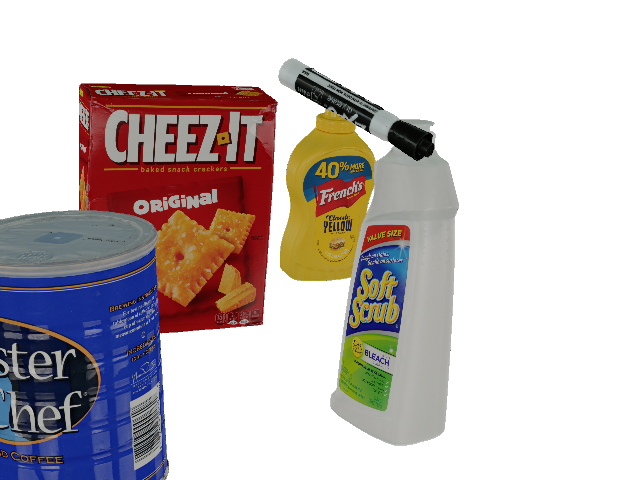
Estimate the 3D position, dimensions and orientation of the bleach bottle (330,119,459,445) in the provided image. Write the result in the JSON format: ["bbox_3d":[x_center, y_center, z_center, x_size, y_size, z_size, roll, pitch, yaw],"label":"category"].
[{"bbox_3d":[0.062,0.029,0.848,0.067,0.251,0.103,-7,18,-34],"label":"bleach bottle"}]

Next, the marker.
[{"bbox_3d":[0.023,-0.083,0.676,0.121,0.020,0.020,33,17,29],"label":"marker"}]

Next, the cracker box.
[{"bbox_3d":[-0.128,-0.026,0.940,0.164,0.214,0.072,-2,19,-20],"label":"cracker box"}]

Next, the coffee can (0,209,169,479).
[{"bbox_3d":[-0.136,0.064,0.574,0.103,0.140,0.103,-1,16,0],"label":"coffee can"}]

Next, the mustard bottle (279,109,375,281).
[{"bbox_3d":[0.011,-0.055,1.113,0.096,0.192,0.058,-4,21,-24],"label":"mustard bottle"}]
